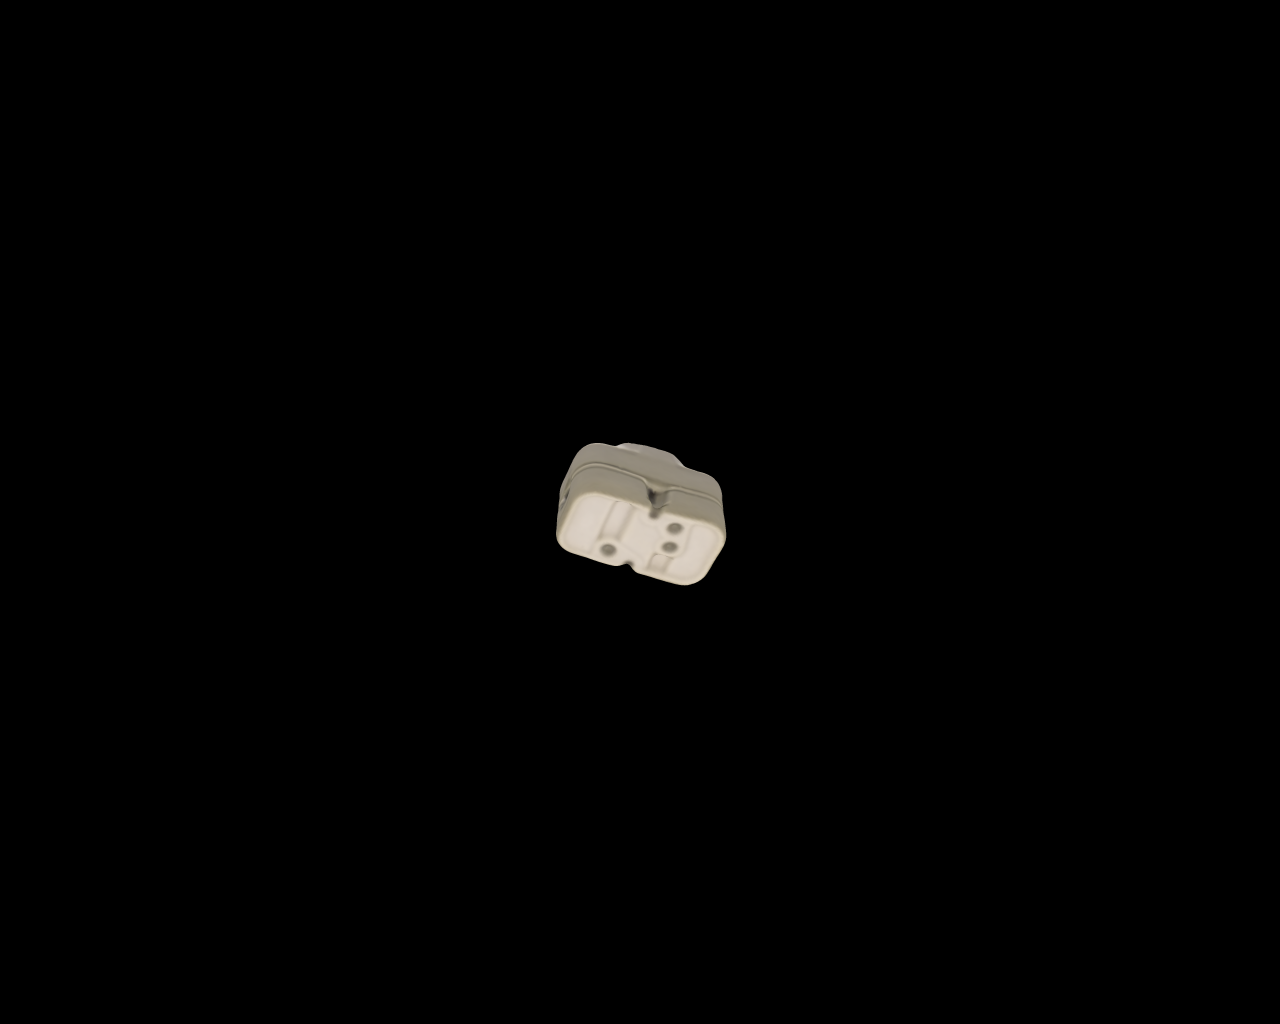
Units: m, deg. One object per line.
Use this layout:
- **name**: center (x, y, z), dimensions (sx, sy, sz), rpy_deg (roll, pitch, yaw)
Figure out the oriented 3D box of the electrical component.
- **electrical component**: center (0.001, -0.003, 0.650), dimensions (0.095, 0.053, 0.059), rpy_deg (17, 39, -14)
